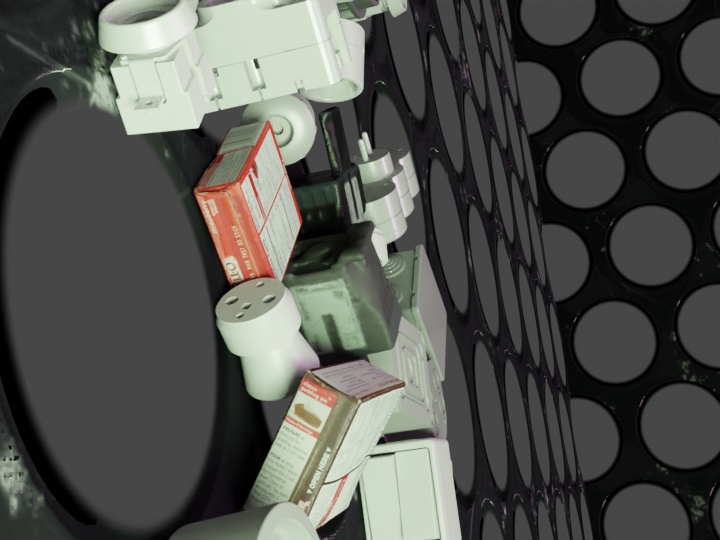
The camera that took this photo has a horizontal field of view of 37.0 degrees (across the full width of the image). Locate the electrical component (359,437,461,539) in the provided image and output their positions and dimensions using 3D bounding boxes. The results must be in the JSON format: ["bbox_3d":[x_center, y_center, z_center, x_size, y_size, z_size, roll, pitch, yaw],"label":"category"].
[{"bbox_3d":[0.037,0.176,0.805,0.061,0.062,0.096,29,53,-71],"label":"electrical component"}]

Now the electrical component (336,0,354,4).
[{"bbox_3d":[-0.036,-0.250,0.838,0.061,0.061,0.096,62,31,-50],"label":"electrical component"}]

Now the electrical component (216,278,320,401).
[{"bbox_3d":[-0.052,0.038,0.601,0.045,0.045,0.055,-79,154,-55],"label":"electrical component"}]

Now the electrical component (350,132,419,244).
[{"bbox_3d":[0.012,-0.078,0.902,0.138,0.052,0.073,-69,145,-63],"label":"electrical component"}]

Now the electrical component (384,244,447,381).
[{"bbox_3d":[0.041,0.040,0.938,0.099,0.048,0.099,-83,157,-49],"label":"electrical component"}]

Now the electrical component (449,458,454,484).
[{"bbox_3d":[0.058,0.168,0.928,0.043,0.043,0.062,62,22,-50],"label":"electrical component"}]

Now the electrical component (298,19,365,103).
[{"bbox_3d":[-0.023,-0.160,0.826,0.055,0.055,0.047,38,47,-68],"label":"electrical component"}]

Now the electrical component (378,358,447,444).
[{"bbox_3d":[0.038,0.110,0.875,0.080,0.051,0.080,-10,90,-75],"label":"electrical component"}]

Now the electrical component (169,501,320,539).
[{"bbox_3d":[-0.055,0.160,0.474,0.108,0.060,0.108,-10,90,-75],"label":"electrical component"}]

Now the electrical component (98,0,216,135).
[{"bbox_3d":[-0.099,-0.102,0.523,0.066,0.048,0.055,-81,164,-51],"label":"electrical component"}]

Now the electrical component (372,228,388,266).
[{"bbox_3d":[0.000,0.000,0.820,0.045,0.045,0.055,44,38,-66],"label":"electrical component"}]

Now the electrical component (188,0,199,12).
[{"bbox_3d":[-0.100,-0.145,0.556,0.040,0.040,0.046,59,31,-53],"label":"electrical component"}]

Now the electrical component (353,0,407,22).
[{"bbox_3d":[0.013,-0.260,1.022,0.066,0.055,0.048,-60,138,-68],"label":"electrical component"}]

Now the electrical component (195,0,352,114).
[{"bbox_3d":[-0.057,-0.129,0.605,0.050,0.089,0.055,-71,148,-61],"label":"electrical component"}]

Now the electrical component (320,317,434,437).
[{"bbox_3d":[0.010,0.077,0.783,0.113,0.057,0.078,40,42,-68],"label":"electrical component"}]

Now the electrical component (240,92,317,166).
[{"bbox_3d":[-0.050,-0.098,0.702,0.062,0.048,0.048,-80,156,-68],"label":"electrical component"}]
